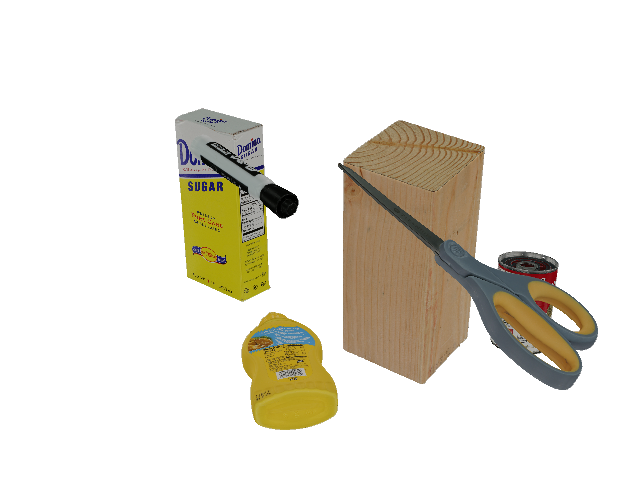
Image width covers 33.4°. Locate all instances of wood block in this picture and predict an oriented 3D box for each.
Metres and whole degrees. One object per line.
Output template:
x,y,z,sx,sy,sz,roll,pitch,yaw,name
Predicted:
0.080,0.012,0.949,0.091,0.206,0.090,22,41,29,wood block

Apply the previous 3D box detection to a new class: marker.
-0.054,-0.046,0.754,0.020,0.020,0.121,0,25,-40,marker

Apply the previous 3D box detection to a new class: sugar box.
-0.098,-0.036,1.066,0.093,0.176,0.048,19,33,41,sugar box

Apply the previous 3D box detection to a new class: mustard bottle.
-0.043,0.142,1.256,0.096,0.058,0.192,-8,30,-8,mustard bottle

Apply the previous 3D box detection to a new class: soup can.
0.232,0.071,1.220,0.068,0.102,0.068,3,17,-1,soup can

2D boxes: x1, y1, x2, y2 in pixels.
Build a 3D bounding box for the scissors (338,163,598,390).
0.101,0.013,0.681,0.096,0.016,0.202,-9,49,-44,scissors
